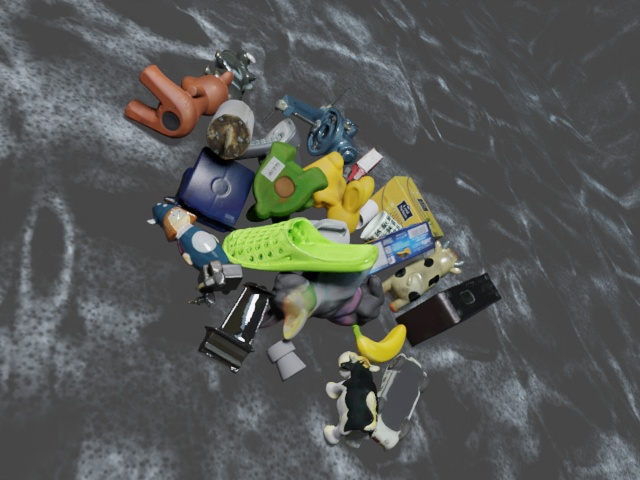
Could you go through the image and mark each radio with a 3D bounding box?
[{"bbox_3d":[0.279,0.142,1.137,0.229,0.131,0.073,-14,70,-47],"label":"radio"}]

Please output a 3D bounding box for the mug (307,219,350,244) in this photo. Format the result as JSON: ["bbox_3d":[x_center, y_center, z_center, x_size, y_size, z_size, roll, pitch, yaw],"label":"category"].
[{"bbox_3d":[-0.002,-0.003,1.033,0.107,0.109,0.081,9,60,-21],"label":"mug"}]

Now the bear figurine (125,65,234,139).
[{"bbox_3d":[-0.254,-0.275,1.018,0.132,0.120,0.196,34,39,-10],"label":"bear figurine"}]

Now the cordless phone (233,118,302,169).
[{"bbox_3d":[-0.133,-0.186,1.083,0.184,0.088,0.147,-7,25,-7],"label":"cordless phone"}]

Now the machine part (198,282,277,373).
[{"bbox_3d":[-0.124,0.127,0.831,0.084,0.039,0.139,34,67,-9],"label":"machine part"}]

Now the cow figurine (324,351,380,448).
[{"bbox_3d":[0.059,0.245,0.880,0.068,0.098,0.167,23,43,-18],"label":"cow figurine"}]

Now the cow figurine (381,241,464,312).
[{"bbox_3d":[0.223,0.070,1.152,0.195,0.127,0.085,-24,78,-47],"label":"cow figurine"}]

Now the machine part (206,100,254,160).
[{"bbox_3d":[-0.159,-0.202,0.969,0.079,0.079,0.243,32,17,-18],"label":"machine part"}]

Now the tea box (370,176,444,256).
[{"bbox_3d":[0.201,-0.054,1.260,0.068,0.098,0.170,-3,58,-45],"label":"tea box"}]

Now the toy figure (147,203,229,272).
[{"bbox_3d":[-0.214,-0.007,0.878,0.154,0.058,0.064,46,23,2],"label":"toy figure"}]

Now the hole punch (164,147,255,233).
[{"bbox_3d":[-0.185,-0.088,0.949,0.142,0.092,0.116,29,46,-26],"label":"hole punch"}]

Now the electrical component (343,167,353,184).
[{"bbox_3d":[0.030,-0.127,1.194,0.063,0.094,0.021,28,-2,23],"label":"electrical component"}]

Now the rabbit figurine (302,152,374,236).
[{"bbox_3d":[0.034,-0.089,1.118,0.173,0.162,0.122,66,27,-4],"label":"rabbit figurine"}]

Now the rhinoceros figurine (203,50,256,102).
[{"bbox_3d":[-0.193,-0.357,1.177,0.112,0.073,0.190,26,44,-22],"label":"rhinoceros figurine"}]

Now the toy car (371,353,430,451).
[{"bbox_3d":[0.136,0.280,0.954,0.073,0.056,0.202,41,38,2],"label":"toy car"}]

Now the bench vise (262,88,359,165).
[{"bbox_3d":[-0.005,-0.276,1.247,0.240,0.129,0.224,21,43,-34],"label":"bench vise"}]

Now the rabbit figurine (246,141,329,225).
[{"bbox_3d":[-0.057,-0.084,0.991,0.121,0.159,0.170,30,6,4],"label":"rabbit figurine"}]

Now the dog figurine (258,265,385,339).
[{"bbox_3d":[0.000,0.112,0.932,0.219,0.109,0.191,-37,124,-31],"label":"dog figurine"}]

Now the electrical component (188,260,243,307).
[{"bbox_3d":[-0.161,0.069,0.833,0.078,0.102,0.045,4,59,-28],"label":"electrical component"}]

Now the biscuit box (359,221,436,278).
[{"bbox_3d":[0.137,0.022,1.095,0.203,0.063,0.059,-21,92,-24],"label":"biscuit box"}]
